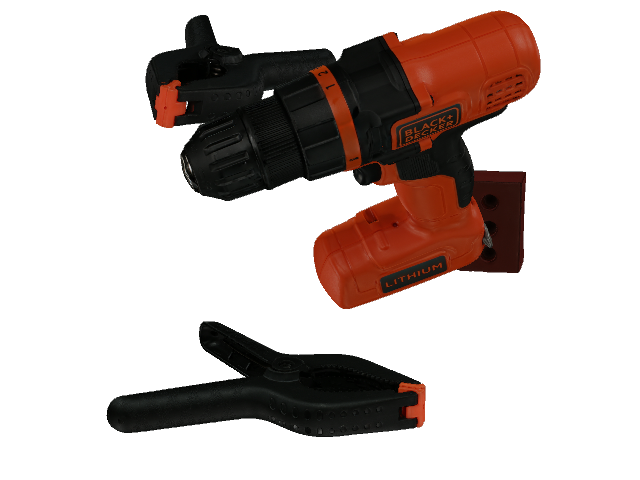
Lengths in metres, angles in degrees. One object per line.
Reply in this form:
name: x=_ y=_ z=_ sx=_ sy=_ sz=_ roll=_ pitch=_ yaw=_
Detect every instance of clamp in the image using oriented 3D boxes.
clamp: x=-0.076 y=-0.121 z=0.745 sx=0.120 sy=0.039 sz=0.171 roll=17 pitch=26 yaw=24
clamp: x=-0.027 y=0.101 z=0.769 sx=0.210 sy=0.036 sz=0.164 roll=3 pitch=19 yaw=11

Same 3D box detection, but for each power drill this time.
power drill: x=0.026 y=-0.031 z=0.581 sx=0.184 sy=0.057 sz=0.187 roll=-20 pitch=-28 yaw=-5

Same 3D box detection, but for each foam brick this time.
foam brick: x=0.142 y=-0.016 z=0.883 sx=0.053 sy=0.078 sz=0.051 roll=2 pitch=15 yaw=14
